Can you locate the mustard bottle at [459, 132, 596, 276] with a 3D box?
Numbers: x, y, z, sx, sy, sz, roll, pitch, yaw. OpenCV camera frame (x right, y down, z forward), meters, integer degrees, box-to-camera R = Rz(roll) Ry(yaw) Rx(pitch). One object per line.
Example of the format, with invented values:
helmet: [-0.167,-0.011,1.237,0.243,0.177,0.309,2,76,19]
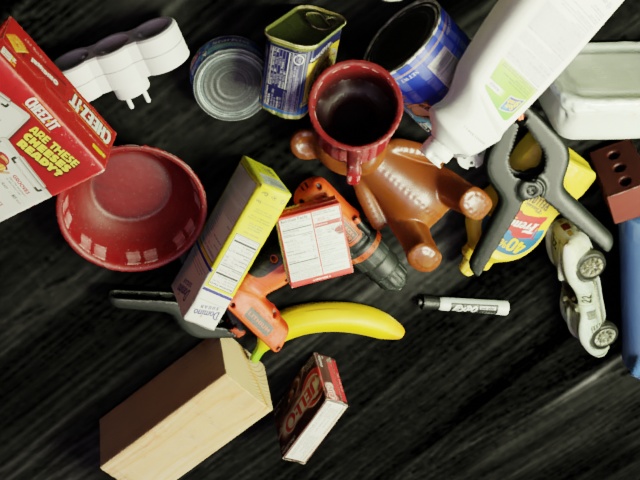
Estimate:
mustard bottle: [0.228,-0.032,1.259,0.096,0.058,0.192,27,115,-24]

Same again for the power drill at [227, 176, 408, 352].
power drill: [-0.010,0.042,1.248,0.187,0.057,0.184,-43,115,4]

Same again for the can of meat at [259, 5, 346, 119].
can of meat: [-0.020,-0.182,1.088,0.057,0.102,0.084,21,126,15]

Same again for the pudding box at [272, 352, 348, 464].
pudding box: [-0.014,0.214,1.357,0.039,0.090,0.114,20,118,-23]

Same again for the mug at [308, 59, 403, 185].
mug: [0.035,-0.113,1.073,0.093,0.081,0.117,-1,80,0]

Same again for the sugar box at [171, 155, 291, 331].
sugar box: [-0.100,0.003,1.178,0.048,0.093,0.176,22,105,-24]

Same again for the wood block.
wood block: [-0.170,0.218,1.330,0.206,0.091,0.090,-38,123,14]

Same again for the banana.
banana: [0.007,0.106,1.323,0.197,0.037,0.070,-8,133,-5]

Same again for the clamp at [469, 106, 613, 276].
clamp: [0.226,-0.055,1.192,0.164,0.036,0.210,-18,115,9]

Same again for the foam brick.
foam brick: [0.352,-0.068,1.240,0.053,0.078,0.051,-20,136,11]

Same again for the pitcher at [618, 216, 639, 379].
pitcher: [0.439,0.046,1.320,0.145,0.149,0.243,-7,122,12]

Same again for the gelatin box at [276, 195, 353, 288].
gelatin box: [-0.008,0.001,1.184,0.073,0.030,0.089,-15,113,-7]

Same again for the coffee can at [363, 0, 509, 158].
coffee can: [0.128,-0.168,1.122,0.103,0.103,0.140,-41,121,16]

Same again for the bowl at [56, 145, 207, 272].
bowl: [-0.206,-0.045,1.169,0.162,0.055,0.162,-5,124,-7]

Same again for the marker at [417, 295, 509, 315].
marker: [0.180,0.082,1.349,0.121,0.020,0.020,5,122,-14]

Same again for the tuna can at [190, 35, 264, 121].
tuna can: [-0.093,-0.169,1.121,0.086,0.034,0.086,-5,124,-8]

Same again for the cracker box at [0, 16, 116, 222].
cracker box: [-0.339,-0.104,1.067,0.214,0.072,0.164,-23,126,24]

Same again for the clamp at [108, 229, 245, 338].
clamp: [-0.163,0.072,1.263,0.120,0.039,0.171,-36,120,9]

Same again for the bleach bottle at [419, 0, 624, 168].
bleach bottle: [0.184,-0.179,1.041,0.102,0.068,0.251,35,101,-29]
